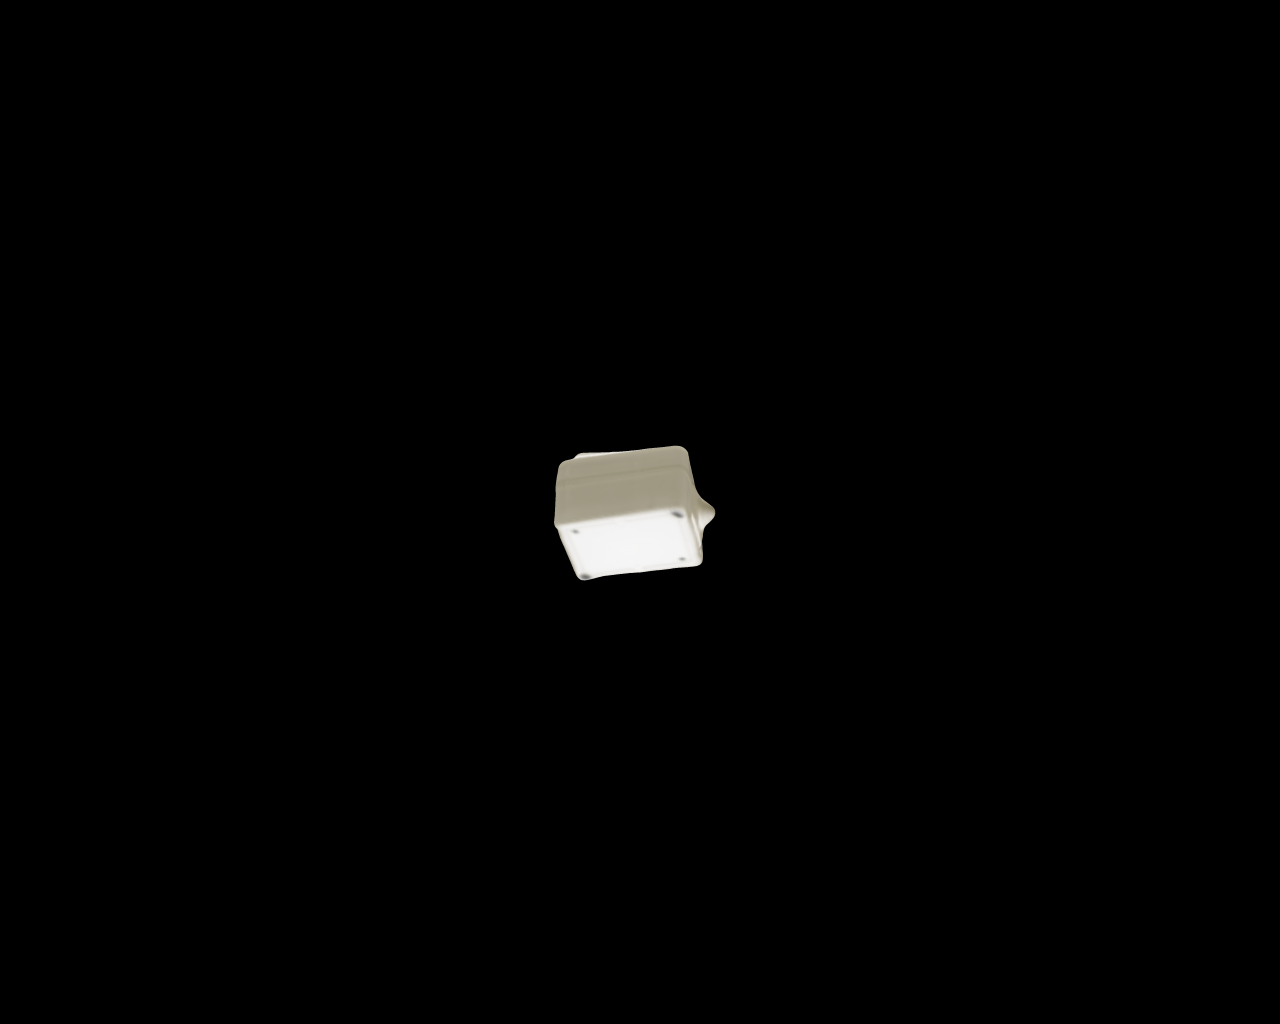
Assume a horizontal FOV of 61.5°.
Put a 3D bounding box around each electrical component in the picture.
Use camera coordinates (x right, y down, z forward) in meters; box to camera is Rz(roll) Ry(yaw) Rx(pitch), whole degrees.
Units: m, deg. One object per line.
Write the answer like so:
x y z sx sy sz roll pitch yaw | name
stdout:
0.001 -0.003 0.650 0.096 0.061 0.061 -7 -39 9 | electrical component
